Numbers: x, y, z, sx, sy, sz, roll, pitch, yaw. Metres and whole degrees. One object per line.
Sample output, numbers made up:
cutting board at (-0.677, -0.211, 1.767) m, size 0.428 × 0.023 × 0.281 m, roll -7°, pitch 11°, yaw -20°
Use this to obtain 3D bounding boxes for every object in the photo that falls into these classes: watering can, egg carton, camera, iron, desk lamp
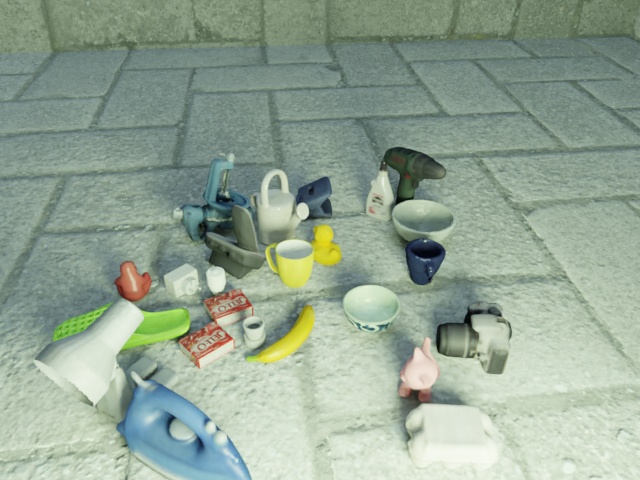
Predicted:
watering can at (-0.105, -0.088, 1.449) m, size 0.172 × 0.194 × 0.101 m, roll 9°, pitch 36°, yaw 12°
egg carton at (0.219, 0.331, 0.961) m, size 0.150 × 0.069 × 0.107 m, roll 1°, pitch 35°, yaw 1°
camera at (0.304, 0.184, 1.147) m, size 0.136 × 0.101 × 0.143 m, roll 3°, pitch 35°, yaw 3°
iron at (-0.212, 0.307, 0.925) m, size 0.257 × 0.141 × 0.119 m, roll 19°, pitch 39°, yaw 25°
desk lamp at (-0.363, 0.217, 0.988) m, size 0.117 × 0.214 × 0.204 m, roll 19°, pitch 39°, yaw 25°

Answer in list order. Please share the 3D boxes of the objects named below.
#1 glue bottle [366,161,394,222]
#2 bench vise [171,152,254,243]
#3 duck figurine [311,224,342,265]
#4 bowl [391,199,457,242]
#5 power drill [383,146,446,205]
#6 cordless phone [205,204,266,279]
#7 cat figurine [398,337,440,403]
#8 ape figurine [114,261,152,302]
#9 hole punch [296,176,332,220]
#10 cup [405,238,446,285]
glue bottle at (0.164, -0.136, 1.540) m, size 0.078 × 0.173 × 0.037 m, roll 19°, pitch 39°, yaw 24°
bench vise at (-0.266, -0.104, 1.446) m, size 0.121 × 0.220 × 0.208 m, roll 29°, pitch 44°, yaw 34°
duck figurine at (0.013, 0.005, 1.412) m, size 0.078 × 0.086 × 0.104 m, roll -17°, pitch 39°, yaw -23°
bowl at (0.266, -0.034, 1.483) m, size 0.167 × 0.075 × 0.167 m, roll 1°, pitch 35°, yaw 0°
power drill at (0.248, -0.145, 1.524) m, size 0.076 × 0.208 × 0.228 m, roll -18°, pitch 39°, yaw -24°
cordless phone at (-0.205, -0.016, 1.351) m, size 0.147 × 0.185 × 0.094 m, roll 20°, pitch 39°, yaw 26°
cat figurine at (0.186, 0.235, 1.056) m, size 0.067 × 0.118 × 0.128 m, roll 12°, pitch 36°, yaw 16°
ape figurine at (-0.422, 0.086, 1.282) m, size 0.078 × 0.092 × 0.076 m, roll -1°, pitch 35°, yaw -2°
hole punch at (-0.016, -0.119, 1.585) m, size 0.101 × 0.091 × 0.108 m, roll -3°, pitch 35°, yaw -5°
cup at (0.242, 0.065, 1.322) m, size 0.091 × 0.095 × 0.117 m, roll -2°, pitch 35°, yaw -4°
